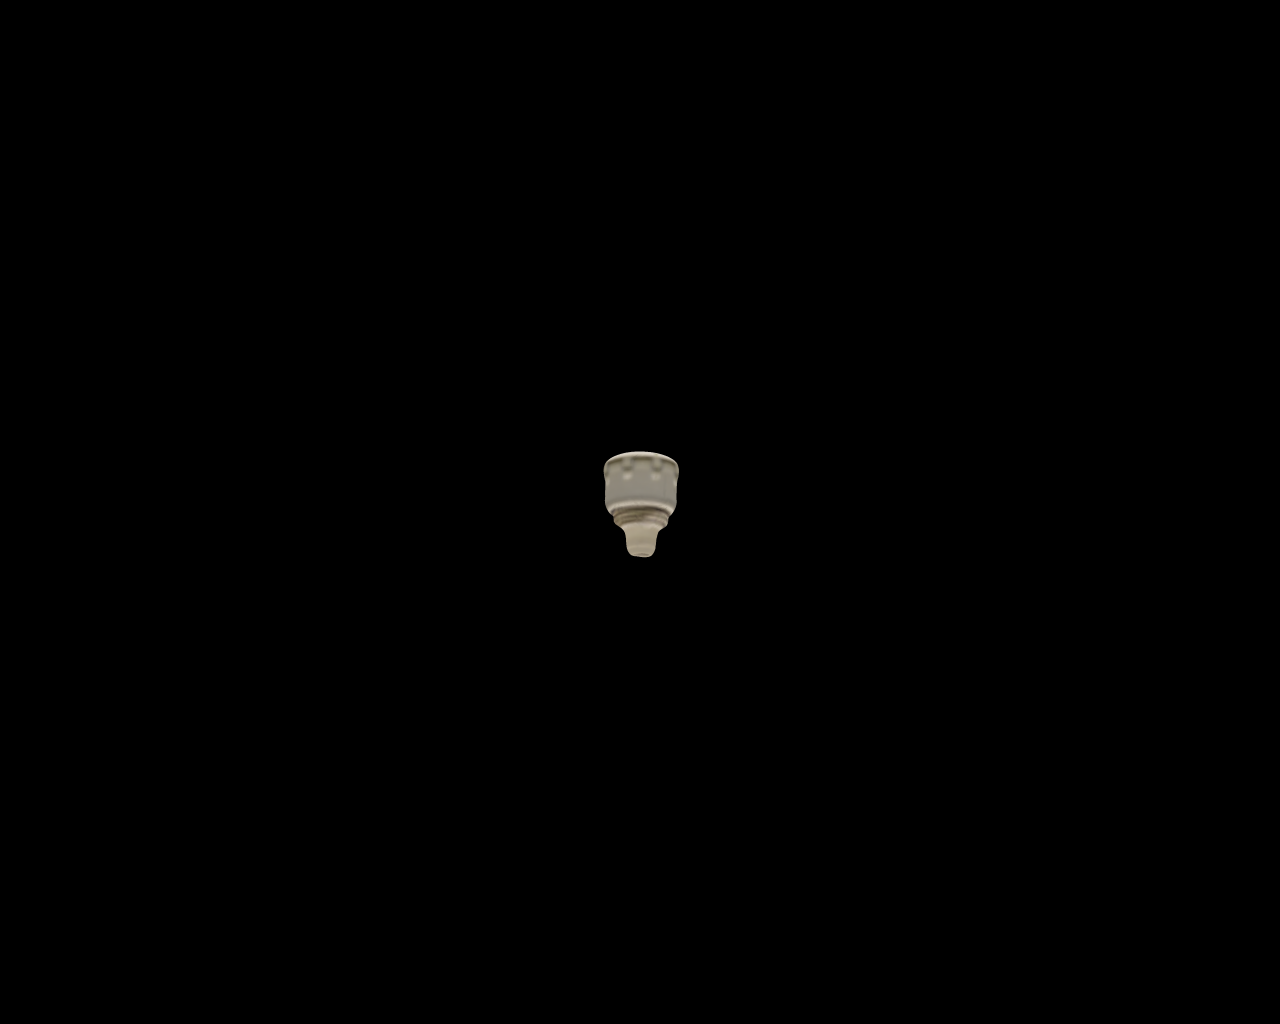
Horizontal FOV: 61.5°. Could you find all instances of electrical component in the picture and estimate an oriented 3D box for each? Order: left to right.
[{"bbox_3d":[0.001,-0.003,0.650,0.048,0.062,0.048,0,-16,0],"label":"electrical component"}]
